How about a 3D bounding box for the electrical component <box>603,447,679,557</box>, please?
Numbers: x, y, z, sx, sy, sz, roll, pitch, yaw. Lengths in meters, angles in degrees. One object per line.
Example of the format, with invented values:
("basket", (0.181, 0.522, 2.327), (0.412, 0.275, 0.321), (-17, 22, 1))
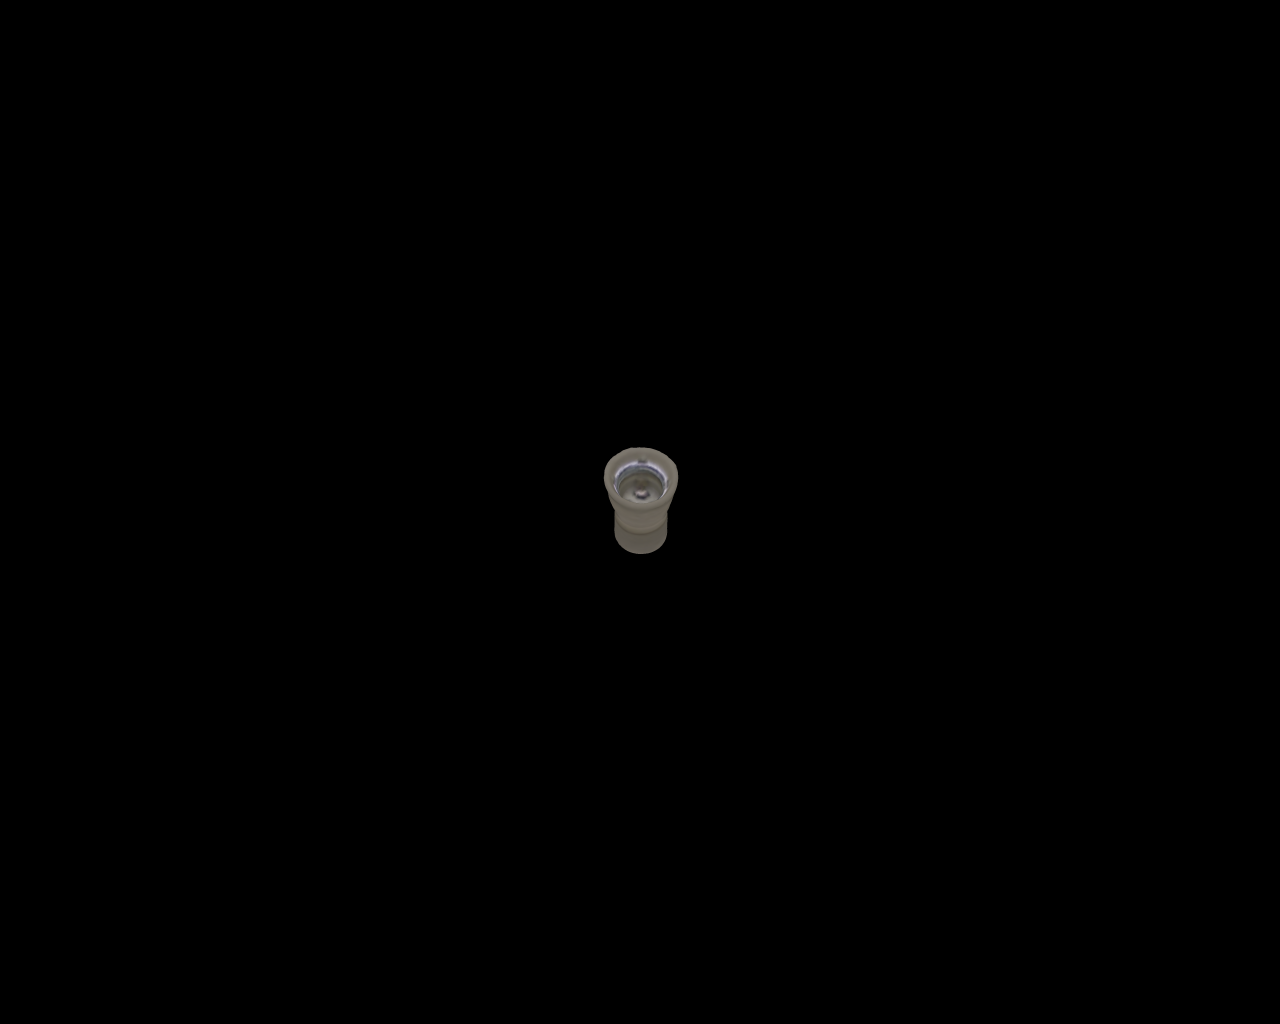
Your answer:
("electrical component", (0.001, -0.003, 0.650), (0.044, 0.044, 0.065), (0, -36, 0))
